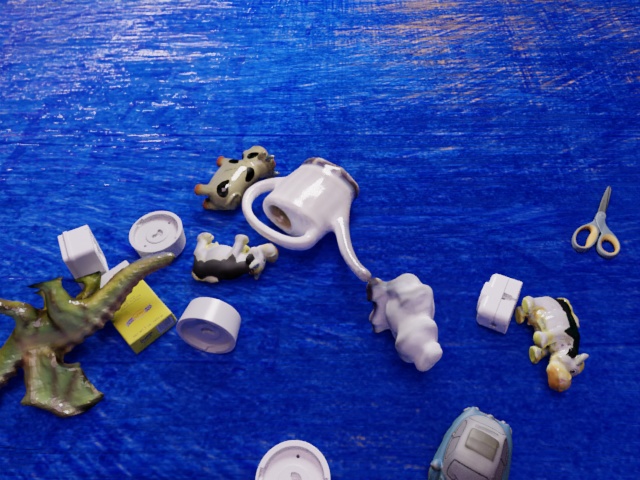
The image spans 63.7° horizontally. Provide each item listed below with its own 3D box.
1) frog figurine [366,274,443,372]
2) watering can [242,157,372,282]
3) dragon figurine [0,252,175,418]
[{"bbox_3d":[0.162,0.137,0.874,0.123,0.135,0.161,-4,24,-35],"label":"frog figurine"},{"bbox_3d":[0.003,-0.054,1.064,0.350,0.228,0.101,28,-32,25],"label":"watering can"},{"bbox_3d":[-0.436,0.181,0.908,0.410,0.245,0.121,-16,-11,-1],"label":"dragon figurine"}]
